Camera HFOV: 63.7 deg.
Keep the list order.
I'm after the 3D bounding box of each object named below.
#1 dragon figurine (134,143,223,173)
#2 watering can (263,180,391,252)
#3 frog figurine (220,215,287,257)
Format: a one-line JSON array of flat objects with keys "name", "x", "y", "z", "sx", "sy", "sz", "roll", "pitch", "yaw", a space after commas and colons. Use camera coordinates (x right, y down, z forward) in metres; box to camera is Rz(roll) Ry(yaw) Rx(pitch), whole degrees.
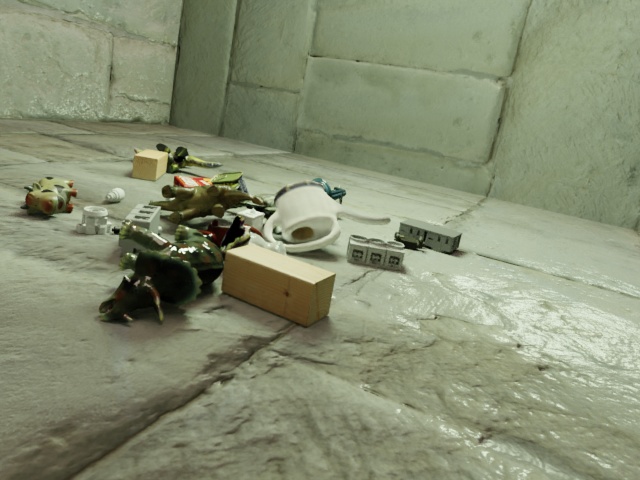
[{"name": "dragon figurine", "x": -0.621, "y": -0.352, "z": 2.271, "sx": 0.410, "sy": 0.121, "sz": 0.244, "roll": 10, "pitch": 7, "yaw": -5}, {"name": "watering can", "x": 0.004, "y": -0.073, "z": 1.447, "sx": 0.348, "sy": 0.101, "sz": 0.229, "roll": -14, "pitch": 52, "yaw": -7}, {"name": "frog figurine", "x": -0.150, "y": 0.035, "z": 1.202, "sx": 0.157, "sy": 0.124, "sz": 0.138, "roll": 43, "pitch": -15, "yaw": -31}]
